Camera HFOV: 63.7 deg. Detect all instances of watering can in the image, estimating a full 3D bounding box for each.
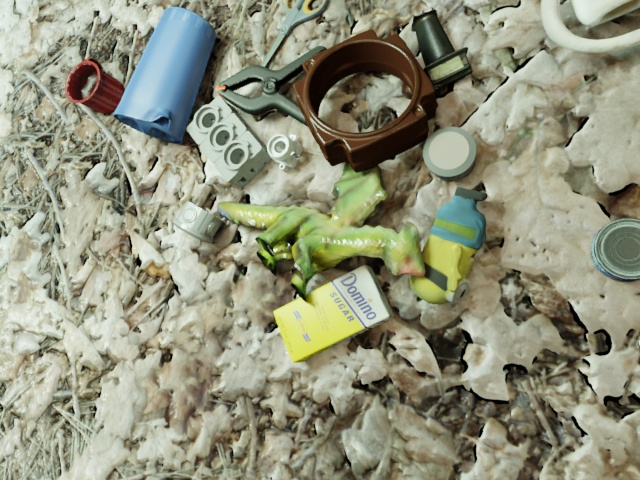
[{"bbox_3d":[0.470,-0.409,0.734,0.347,0.104,0.225,-25,89,6],"label":"watering can"}]

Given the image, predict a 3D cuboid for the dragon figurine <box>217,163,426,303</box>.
[{"bbox_3d":[0.003,-0.043,0.853,0.244,0.119,0.416,-41,49,-12],"label":"dragon figurine"}]
